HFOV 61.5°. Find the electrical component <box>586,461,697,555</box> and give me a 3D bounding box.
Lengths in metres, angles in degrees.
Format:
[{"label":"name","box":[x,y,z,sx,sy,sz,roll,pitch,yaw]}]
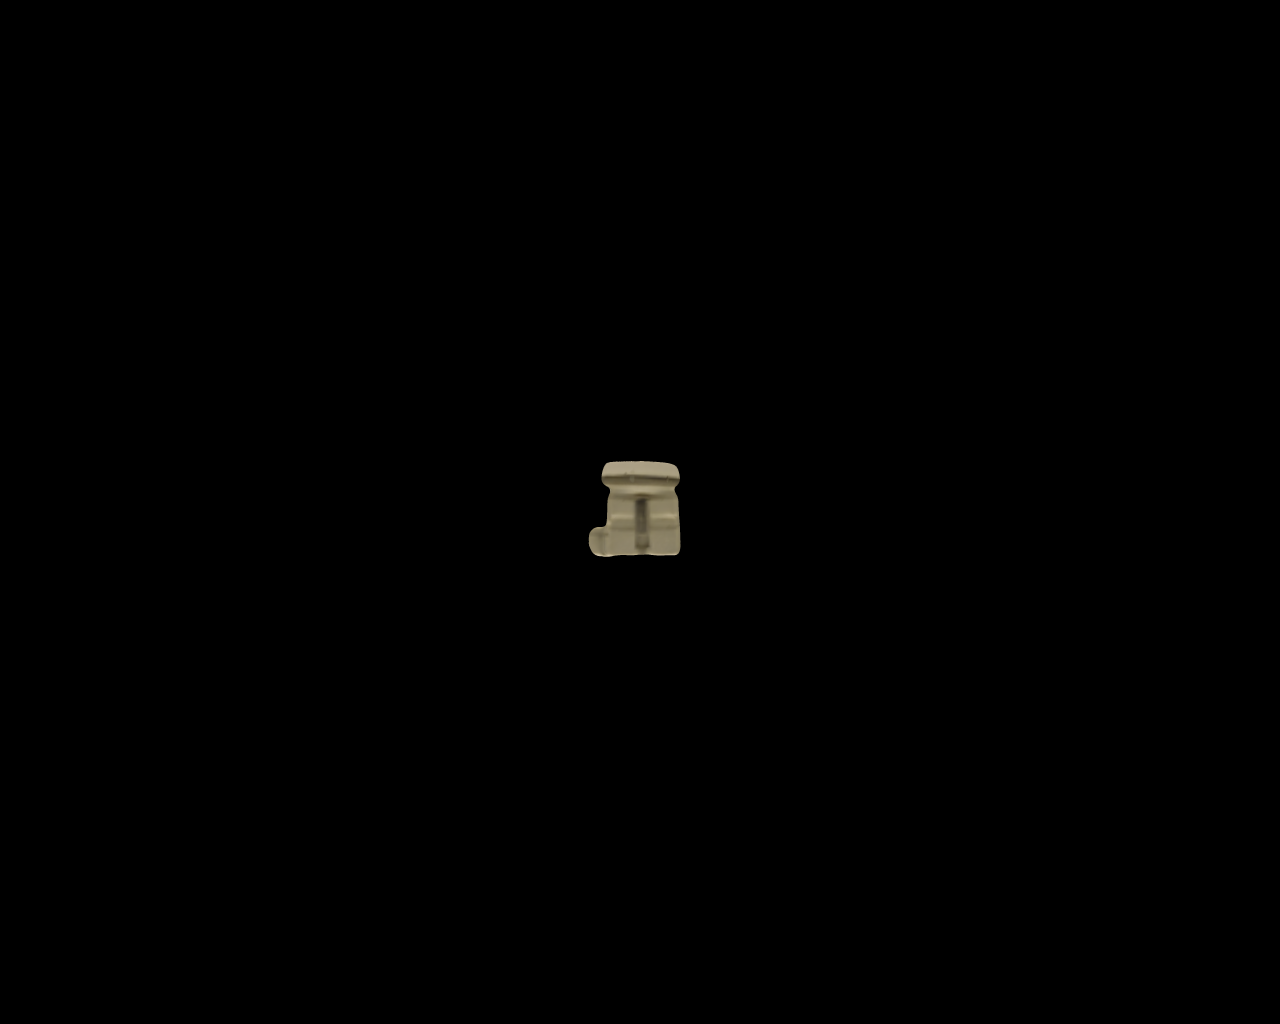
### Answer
[{"label":"electrical component","box":[0.001,-0.003,0.650,0.066,0.055,0.048,0,0,-4]}]
